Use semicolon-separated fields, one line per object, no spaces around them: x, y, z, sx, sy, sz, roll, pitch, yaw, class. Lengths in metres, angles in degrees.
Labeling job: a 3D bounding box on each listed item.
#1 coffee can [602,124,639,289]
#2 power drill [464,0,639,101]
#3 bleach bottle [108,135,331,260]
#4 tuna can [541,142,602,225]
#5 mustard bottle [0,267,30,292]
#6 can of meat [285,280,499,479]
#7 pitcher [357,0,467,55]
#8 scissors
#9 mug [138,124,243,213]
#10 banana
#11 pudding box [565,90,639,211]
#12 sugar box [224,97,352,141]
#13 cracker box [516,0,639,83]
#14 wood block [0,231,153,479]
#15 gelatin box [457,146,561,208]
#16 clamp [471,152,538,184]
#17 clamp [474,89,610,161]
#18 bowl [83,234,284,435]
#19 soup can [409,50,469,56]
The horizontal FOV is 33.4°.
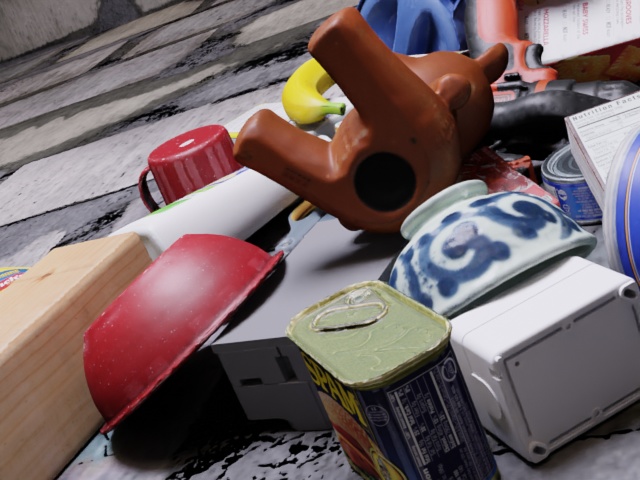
0.224;-0.011;0.510;0.141;0.103;0.102;0;30;47;coffee can
0.176;-0.165;0.873;0.185;0.057;0.187;-2;71;27;power drill
-0.073;-0.030;0.927;0.103;0.068;0.250;-22;11;45;bleach bottle
0.195;-0.045;0.726;0.086;0.034;0.086;-20;20;7;tuna can
-0.260;0.062;0.900;0.096;0.058;0.192;-32;22;-21;mustard bottle
0.035;0.076;0.515;0.057;0.084;0.102;-28;21;-14;can of meat
0.153;-0.247;1.166;0.149;0.145;0.242;13;35;39;pitcher
-0.006;0.001;0.846;0.096;0.016;0.201;-13;23;24;scissors
-0.121;-0.055;1.012;0.117;0.081;0.093;-11;23;28;mug
-0.002;-0.153;1.080;0.069;0.037;0.197;3;26;4;banana
0.210;-0.045;0.646;0.090;0.039;0.113;-21;44;8;pudding box
-0.029;-0.111;1.111;0.093;0.048;0.177;-35;27;-32;sugar box
0.249;-0.216;0.938;0.214;0.072;0.164;-14;61;21;cracker box
-0.191;0.086;0.721;0.091;0.090;0.205;-11;23;31;wood block
0.107;-0.019;0.713;0.073;0.030;0.089;-30;40;-9;gelatin box
0.056;-0.030;0.806;0.210;0.036;0.164;-17;34;9;clamp
0.149;-0.079;0.811;0.172;0.039;0.120;4;-16;18;clamp
-0.098;0.047;0.677;0.162;0.055;0.162;-45;3;3;bowl
0.111;-0.144;1.013;0.068;0.068;0.102;-33;22;-25;soup can
